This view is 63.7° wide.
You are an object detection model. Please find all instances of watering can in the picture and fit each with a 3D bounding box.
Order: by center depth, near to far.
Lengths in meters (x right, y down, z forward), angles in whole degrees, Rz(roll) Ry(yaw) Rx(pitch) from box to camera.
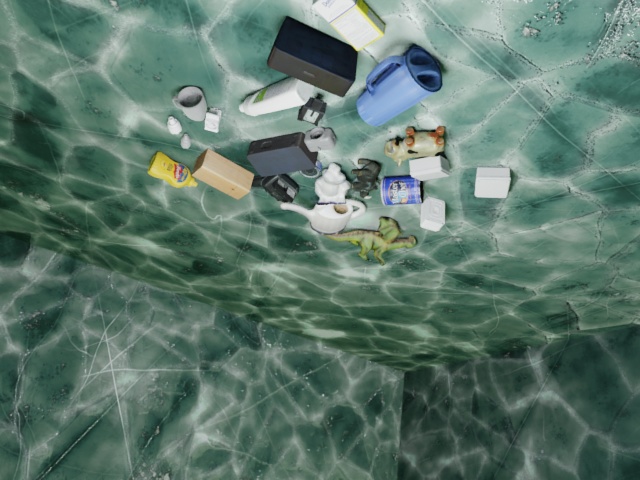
[{"bbox_3d":[0.006,-0.103,2.049,0.348,0.106,0.220,-2,154,-12],"label":"watering can"}]

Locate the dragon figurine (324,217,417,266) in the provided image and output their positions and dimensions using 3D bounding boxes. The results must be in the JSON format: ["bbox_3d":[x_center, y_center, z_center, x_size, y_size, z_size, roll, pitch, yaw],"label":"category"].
[{"bbox_3d":[0.233,-0.025,2.192,0.408,0.125,0.238,20,132,-21],"label":"dragon figurine"}]

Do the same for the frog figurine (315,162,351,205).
[{"bbox_3d":[0.045,-0.214,1.901,0.138,0.124,0.157,10,116,29],"label":"frog figurine"}]
